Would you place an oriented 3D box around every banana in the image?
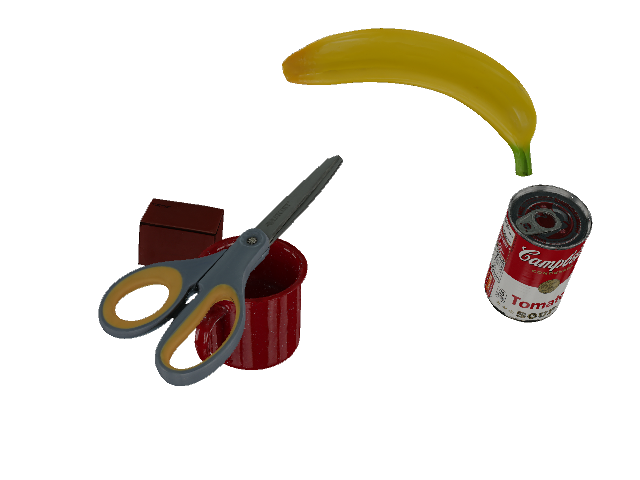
[{"bbox_3d":[0.074,-0.109,0.741,0.197,0.069,0.037,21,-1,-11],"label":"banana"}]

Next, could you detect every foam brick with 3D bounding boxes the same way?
[{"bbox_3d":[-0.140,-0.004,1.081,0.078,0.051,0.053,9,31,3],"label":"foam brick"}]

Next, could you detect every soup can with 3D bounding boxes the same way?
[{"bbox_3d":[0.179,0.012,0.890,0.068,0.068,0.102,0,-40,-6],"label":"soup can"}]

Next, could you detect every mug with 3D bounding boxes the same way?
[{"bbox_3d":[-0.064,0.060,0.888,0.093,0.081,0.117,19,39,24],"label":"mug"}]

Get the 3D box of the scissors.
[{"bbox_3d":[-0.062,0.005,0.654,0.096,0.016,0.201,12,48,15],"label":"scissors"}]
